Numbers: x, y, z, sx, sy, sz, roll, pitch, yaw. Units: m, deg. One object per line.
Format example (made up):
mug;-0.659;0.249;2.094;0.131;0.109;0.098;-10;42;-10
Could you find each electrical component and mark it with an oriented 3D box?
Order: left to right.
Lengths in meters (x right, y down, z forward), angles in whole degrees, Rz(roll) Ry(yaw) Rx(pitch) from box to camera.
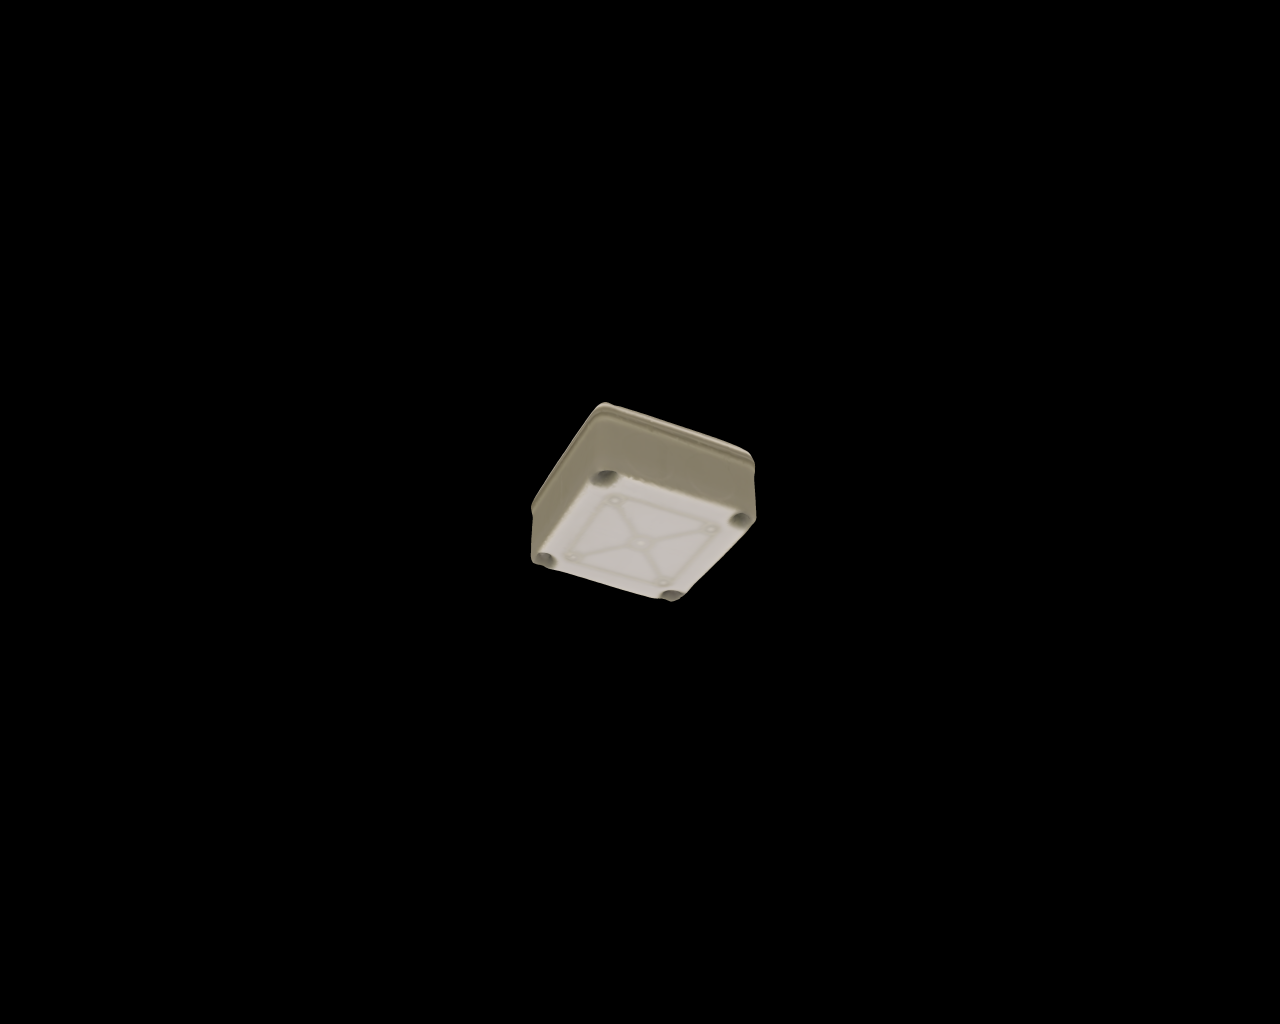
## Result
electrical component;0.001;-0.003;0.650;0.109;0.056;0.108;17;-41;-21
